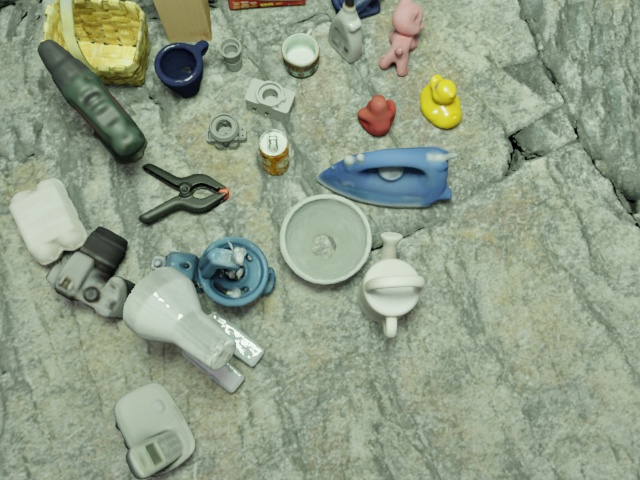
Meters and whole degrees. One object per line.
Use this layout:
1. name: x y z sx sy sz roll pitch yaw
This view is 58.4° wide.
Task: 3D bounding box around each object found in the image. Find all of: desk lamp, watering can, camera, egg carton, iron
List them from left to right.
1. egg carton: -0.496 -0.034 1.048 0.107 0.069 0.150 -29 79 -8
2. camera: -0.390 0.052 1.015 0.143 0.101 0.137 27 77 5
3. desk lamp: -0.200 0.151 0.940 0.203 0.213 0.118 36 78 7
4. iron: 0.123 -0.132 1.056 0.258 0.141 0.118 -1 76 -2
5. watering can: 0.119 0.075 0.979 0.101 0.194 0.173 -20 78 -6

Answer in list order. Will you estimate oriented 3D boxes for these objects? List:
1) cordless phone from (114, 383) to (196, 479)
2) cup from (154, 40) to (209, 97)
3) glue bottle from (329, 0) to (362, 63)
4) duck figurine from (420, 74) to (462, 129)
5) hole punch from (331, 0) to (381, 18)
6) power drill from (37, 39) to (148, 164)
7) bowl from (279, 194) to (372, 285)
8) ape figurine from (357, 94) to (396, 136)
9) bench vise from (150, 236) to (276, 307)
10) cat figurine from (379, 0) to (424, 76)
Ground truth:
1. cordless phone: -0.278 0.307 0.915 0.094 0.185 0.147 -34 80 -9
2. cup: -0.257 -0.330 1.114 0.091 0.095 0.118 42 79 8
3. glue bottle: 0.053 -0.418 1.106 0.037 0.173 0.078 -38 80 -10
4. duck figurine: 0.244 -0.277 1.124 0.077 0.086 0.104 -27 79 -8
5. hole punch: 0.071 -0.515 1.172 0.101 0.091 0.108 -21 78 -7
6. power drill: -0.392 -0.227 1.027 0.076 0.208 0.229 -42 81 -10
7. bowl: 0.010 0.004 1.054 0.167 0.075 0.167 0 77 -2
8. ape figurine: 0.112 -0.249 1.109 0.078 0.092 0.076 0 76 -2
9. bench vise: -0.183 0.057 0.960 0.207 0.220 0.121 -11 77 -4
10. cat figurine: 0.167 -0.412 1.137 0.067 0.118 0.128 17 77 3
